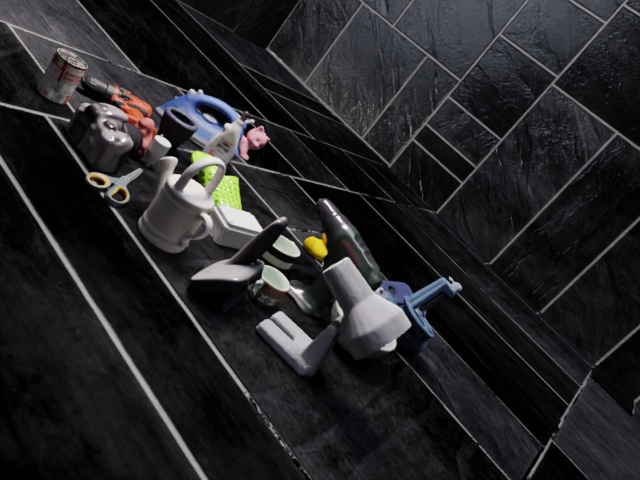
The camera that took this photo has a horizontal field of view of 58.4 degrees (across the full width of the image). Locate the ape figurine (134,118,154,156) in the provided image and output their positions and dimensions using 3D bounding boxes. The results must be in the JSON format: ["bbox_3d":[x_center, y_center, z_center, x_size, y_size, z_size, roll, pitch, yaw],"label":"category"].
[{"bbox_3d":[-0.406,-0.236,1.284,0.077,0.092,0.076,50,21,27],"label":"ape figurine"}]

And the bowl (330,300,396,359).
[{"bbox_3d":[0.080,0.200,1.239,0.168,0.074,0.167,35,19,-14],"label":"bowl"}]

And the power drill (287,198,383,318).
[{"bbox_3d":[0.018,0.054,1.243,0.229,0.208,0.076,46,20,19],"label":"power drill"}]

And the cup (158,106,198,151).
[{"bbox_3d":[-0.367,-0.277,1.447,0.092,0.095,0.117,35,19,-14],"label":"cup"}]

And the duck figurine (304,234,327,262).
[{"bbox_3d":[0.014,0.006,1.540,0.105,0.086,0.077,22,26,-43],"label":"duck figurine"}]

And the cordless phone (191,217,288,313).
[{"bbox_3d":[-0.138,0.030,1.040,0.094,0.185,0.148,40,19,0],"label":"cordless phone"}]

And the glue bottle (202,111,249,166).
[{"bbox_3d":[-0.247,-0.281,1.563,0.078,0.173,0.037,31,20,-24],"label":"glue bottle"}]

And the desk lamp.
[{"bbox_3d":[0.028,0.150,1.036,0.203,0.213,0.118,43,19,9],"label":"desk lamp"}]

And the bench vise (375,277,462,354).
[{"bbox_3d":[0.224,0.163,1.369,0.208,0.219,0.121,25,23,-37],"label":"bench vise"}]

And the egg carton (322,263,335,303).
[{"bbox_3d":[0.053,0.106,1.412,0.107,0.069,0.150,31,20,-23],"label":"egg carton"}]

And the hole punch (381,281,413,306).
[{"bbox_3d":[0.186,0.152,1.524,0.101,0.091,0.108,31,20,-24],"label":"hole punch"}]

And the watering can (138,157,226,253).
[{"bbox_3d":[-0.252,-0.083,1.066,0.173,0.194,0.101,40,19,3],"label":"watering can"}]

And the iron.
[{"bbox_3d":[-0.320,-0.348,1.626,0.259,0.141,0.118,32,20,-21],"label":"iron"}]

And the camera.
[{"bbox_3d":[-0.425,-0.217,1.189,0.143,0.100,0.137,48,20,24],"label":"camera"}]

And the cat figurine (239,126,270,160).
[{"bbox_3d":[-0.222,-0.317,1.778,0.128,0.117,0.067,31,20,-25],"label":"cat figurine"}]
